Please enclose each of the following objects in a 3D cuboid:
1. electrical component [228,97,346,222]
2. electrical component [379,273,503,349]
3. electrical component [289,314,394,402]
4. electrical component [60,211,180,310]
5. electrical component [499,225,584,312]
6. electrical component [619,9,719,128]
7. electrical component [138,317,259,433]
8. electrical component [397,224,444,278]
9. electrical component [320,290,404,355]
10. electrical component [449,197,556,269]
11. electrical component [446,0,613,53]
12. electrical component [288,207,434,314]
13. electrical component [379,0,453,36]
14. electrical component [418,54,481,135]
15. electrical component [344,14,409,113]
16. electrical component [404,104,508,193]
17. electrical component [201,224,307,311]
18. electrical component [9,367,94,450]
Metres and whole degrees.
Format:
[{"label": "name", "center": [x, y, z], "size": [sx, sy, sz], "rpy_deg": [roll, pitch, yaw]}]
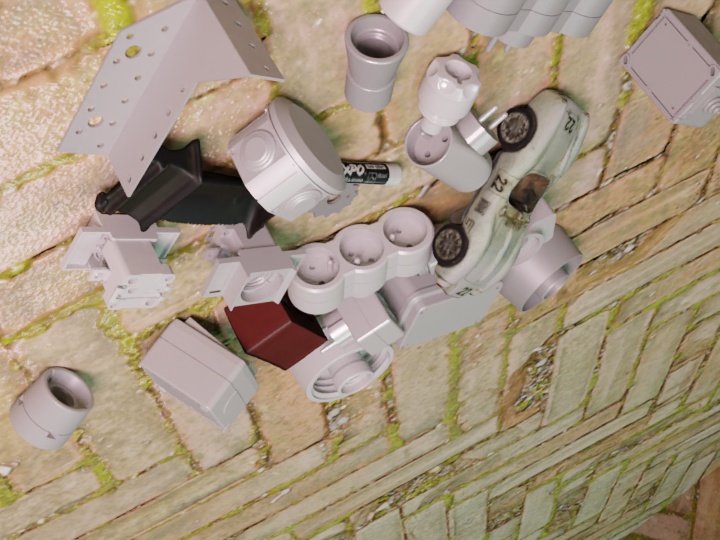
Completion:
[{"label": "electrical component", "center": [-0.050, -0.078, 0.761], "size": [0.051, 0.080, 0.080], "rpy_deg": [-34, 152, 18]}, {"label": "electrical component", "center": [0.077, 0.024, 1.067], "size": [0.113, 0.057, 0.078], "rpy_deg": [-16, 149, -31]}, {"label": "electrical component", "center": [-0.017, 0.091, 1.087], "size": [0.108, 0.060, 0.108], "rpy_deg": [-23, 152, -13]}, {"label": "electrical component", "center": [-0.169, -0.006, 0.780], "size": [0.081, 0.063, 0.042], "rpy_deg": [-2, 142, -43]}, {"label": "electrical component", "center": [0.189, -0.003, 1.155], "size": [0.099, 0.064, 0.099], "rpy_deg": [-36, 162, -14]}, {"label": "electrical component", "center": [0.283, -0.166, 0.919], "size": [0.061, 0.096, 0.061], "rpy_deg": [-1, 141, -43]}, {"label": "electrical component", "center": [-0.142, 0.086, 0.939], "size": [0.061, 0.096, 0.061], "rpy_deg": [-54, 157, -18]}, {"label": "electrical component", "center": [0.058, -0.014, 1.008], "size": [0.062, 0.043, 0.043], "rpy_deg": [-27, 152, -4]}, {"label": "electrical component", "center": [-0.010, 0.050, 1.022], "size": [0.077, 0.065, 0.047], "rpy_deg": [-34, 152, 5]}, {"label": "electrical component", "center": [0.139, -0.038, 1.033], "size": [0.089, 0.055, 0.050], "rpy_deg": [-26, 152, -10]}, {"label": "electrical component", "center": [0.115, -0.185, 0.773], "size": [0.138, 0.052, 0.073], "rpy_deg": [-8, 145, -36]}, {"label": "electrical component", "center": [0.000, 0.000, 0.964], "size": [0.138, 0.052, 0.073], "rpy_deg": [-23, 151, -16]}, {"label": "electrical component", "center": [0.046, -0.191, 0.710], "size": [0.040, 0.040, 0.078], "rpy_deg": [2, 138, -46]}, {"label": "electrical component", "center": [0.064, -0.130, 0.824], "size": [0.043, 0.043, 0.062], "rpy_deg": [-14, 149, -29]}, {"label": "electrical component", "center": [0.009, -0.141, 0.756], "size": [0.044, 0.044, 0.065], "rpy_deg": [-21, 156, -17]}, {"label": "electrical component", "center": [0.087, -0.106, 0.883], "size": [0.079, 0.044, 0.077], "rpy_deg": [-40, 151, 17]}, {"label": "electrical component", "center": [-0.089, -0.007, 0.854], "size": [0.081, 0.063, 0.042], "rpy_deg": [-7, 145, -37]}, {"label": "electrical component", "center": [-0.257, 0.115, 0.903], "size": [0.047, 0.055, 0.055], "rpy_deg": [-46, 149, 20]}]
